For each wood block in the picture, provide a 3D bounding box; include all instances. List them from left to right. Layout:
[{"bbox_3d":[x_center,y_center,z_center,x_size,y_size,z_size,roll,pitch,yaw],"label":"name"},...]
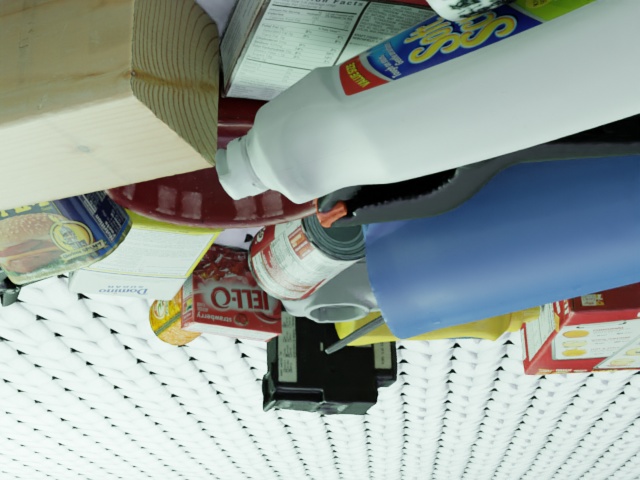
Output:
[{"bbox_3d":[-0.167,-0.076,0.579,0.206,0.090,0.090,-10,157,20],"label":"wood block"}]

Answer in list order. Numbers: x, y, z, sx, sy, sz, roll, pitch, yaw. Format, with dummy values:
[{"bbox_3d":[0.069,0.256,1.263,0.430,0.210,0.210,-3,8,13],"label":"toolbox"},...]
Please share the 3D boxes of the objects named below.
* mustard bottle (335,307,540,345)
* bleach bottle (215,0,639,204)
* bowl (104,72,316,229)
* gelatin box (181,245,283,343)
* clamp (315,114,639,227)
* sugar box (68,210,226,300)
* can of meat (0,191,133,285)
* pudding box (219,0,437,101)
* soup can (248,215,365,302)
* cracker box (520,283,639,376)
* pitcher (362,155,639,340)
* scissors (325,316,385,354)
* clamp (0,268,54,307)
[{"bbox_3d":[0.113,0.067,1.004,0.191,0.058,0.096,-1,-176,-9],"label":"mustard bottle"},{"bbox_3d":[0.061,-0.070,0.502,0.251,0.102,0.068,-20,121,22],"label":"bleach bottle"},{"bbox_3d":[-0.058,-0.061,0.675,0.162,0.055,0.162,-1,159,-1],"label":"bowl"},{"bbox_3d":[-0.076,0.046,0.925,0.089,0.073,0.030,12,155,-31],"label":"gelatin box"},{"bbox_3d":[0.093,-0.060,0.610,0.210,0.036,0.164,-32,133,23],"label":"clamp"},{"bbox_3d":[-0.141,0.000,0.843,0.093,0.048,0.176,6,160,-20],"label":"sugar box"},{"bbox_3d":[-0.188,-0.023,0.712,0.102,0.057,0.084,-13,125,26],"label":"can of meat"},{"bbox_3d":[0.001,-0.113,0.569,0.090,0.039,0.114,5,155,-18],"label":"pudding box"},{"bbox_3d":[-0.005,0.001,0.823,0.068,0.068,0.102,8,157,-24],"label":"soup can"},{"bbox_3d":[0.292,0.068,1.021,0.164,0.072,0.214,-2,158,-2],"label":"cracker box"},{"bbox_3d":[0.155,-0.016,0.719,0.243,0.145,0.149,-12,-160,16],"label":"pitcher"},{"bbox_3d":[0.103,0.047,0.930,0.202,0.016,0.096,-36,158,21],"label":"scissors"},{"bbox_3d":[-0.268,0.029,0.914,0.172,0.039,0.120,-18,174,29],"label":"clamp"}]
